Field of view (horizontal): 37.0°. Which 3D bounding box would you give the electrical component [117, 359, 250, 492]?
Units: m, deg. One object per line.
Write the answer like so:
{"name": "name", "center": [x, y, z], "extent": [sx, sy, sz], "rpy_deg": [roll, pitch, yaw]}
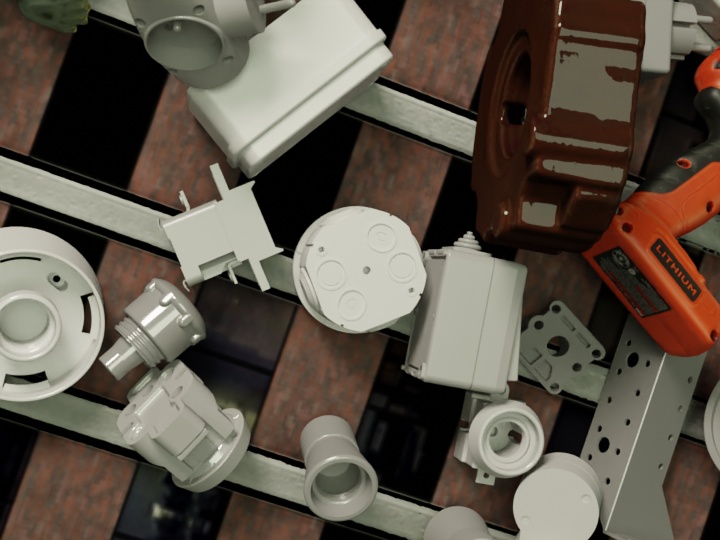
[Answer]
{"name": "electrical component", "center": [-0.103, 0.095, 0.641], "extent": [0.058, 0.078, 0.057], "rpy_deg": [-46, 116, -7]}

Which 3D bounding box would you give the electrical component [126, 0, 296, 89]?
{"name": "electrical component", "center": [-0.074, -0.138, 0.566], "extent": [0.079, 0.077, 0.044], "rpy_deg": [-9, 60, 12]}

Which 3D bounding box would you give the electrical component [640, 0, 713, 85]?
{"name": "electrical component", "center": [0.193, -0.156, 0.698], "extent": [0.077, 0.047, 0.065], "rpy_deg": [3, 89, -9]}

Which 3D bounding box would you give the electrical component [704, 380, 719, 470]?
{"name": "electrical component", "center": [0.270, 0.100, 0.675], "extent": [0.060, 0.108, 0.108], "rpy_deg": [34, 84, -44]}

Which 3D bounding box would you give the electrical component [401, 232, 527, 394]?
{"name": "electrical component", "center": [0.069, 0.025, 0.672], "extent": [0.061, 0.062, 0.096], "rpy_deg": [11, 89, -9]}

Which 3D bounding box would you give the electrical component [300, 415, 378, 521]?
{"name": "electrical component", "center": [-0.016, 0.117, 0.657], "extent": [0.044, 0.065, 0.044], "rpy_deg": [-3, 110, -9]}

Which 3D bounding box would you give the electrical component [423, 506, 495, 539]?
{"name": "electrical component", "center": [0.068, 0.177, 0.671], "extent": [0.044, 0.065, 0.044], "rpy_deg": [0, 92, -9]}

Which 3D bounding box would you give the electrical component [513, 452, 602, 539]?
{"name": "electrical component", "center": [0.116, 0.188, 0.662], "extent": [0.052, 0.074, 0.138], "rpy_deg": [7, 98, 15]}

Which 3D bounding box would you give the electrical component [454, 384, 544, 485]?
{"name": "electrical component", "center": [0.087, 0.104, 0.679], "extent": [0.048, 0.055, 0.066], "rpy_deg": [11, 89, -9]}

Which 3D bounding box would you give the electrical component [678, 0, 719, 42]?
{"name": "electrical component", "center": [0.235, -0.199, 0.690], "extent": [0.083, 0.076, 0.047], "rpy_deg": [45, 84, -7]}

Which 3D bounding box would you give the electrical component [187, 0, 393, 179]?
{"name": "electrical component", "center": [-0.042, -0.112, 0.644], "extent": [0.113, 0.078, 0.057], "rpy_deg": [-39, 93, -7]}

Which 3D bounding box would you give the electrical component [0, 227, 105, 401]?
{"name": "electrical component", "center": [-0.201, 0.027, 0.638], "extent": [0.099, 0.064, 0.099], "rpy_deg": [-4, 101, -20]}

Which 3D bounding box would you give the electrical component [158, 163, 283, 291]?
{"name": "electrical component", "center": [-0.085, -0.021, 0.657], "extent": [0.064, 0.042, 0.081], "rpy_deg": [-23, 94, -5]}

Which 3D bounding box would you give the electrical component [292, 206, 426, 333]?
{"name": "electrical component", "center": [0.000, 0.000, 0.666], "extent": [0.080, 0.051, 0.080], "rpy_deg": [0, 91, -9]}

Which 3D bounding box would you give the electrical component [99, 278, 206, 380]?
{"name": "electrical component", "center": [-0.127, 0.039, 0.643], "extent": [0.062, 0.048, 0.048], "rpy_deg": [-42, 97, -15]}
